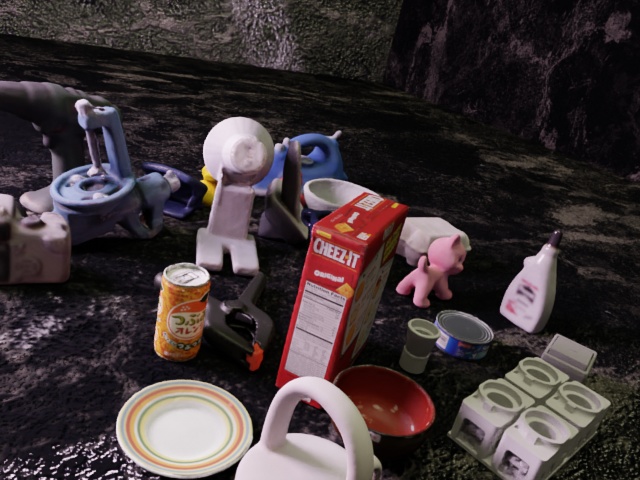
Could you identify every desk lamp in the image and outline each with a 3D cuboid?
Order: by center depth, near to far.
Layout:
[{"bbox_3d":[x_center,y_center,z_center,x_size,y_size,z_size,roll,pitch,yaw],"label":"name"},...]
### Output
[{"bbox_3d":[-0.133,-0.082,0.929,0.118,0.213,0.203,7,24,-16],"label":"desk lamp"}]

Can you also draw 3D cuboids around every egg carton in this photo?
[{"bbox_3d":[0.213,0.003,1.114,0.151,0.069,0.107,-2,28,-33],"label":"egg carton"}]

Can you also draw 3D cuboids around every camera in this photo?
[{"bbox_3d":[-0.410,-0.014,0.764,0.143,0.101,0.136,2,26,-26],"label":"camera"}]

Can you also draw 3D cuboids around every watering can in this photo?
[{"bbox_3d":[-0.017,0.189,0.404,0.100,0.194,0.173,22,25,20],"label":"watering can"}]

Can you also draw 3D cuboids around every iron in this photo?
[{"bbox_3d":[-0.044,-0.176,1.284,0.118,0.141,0.259,31,29,35],"label":"iron"}]

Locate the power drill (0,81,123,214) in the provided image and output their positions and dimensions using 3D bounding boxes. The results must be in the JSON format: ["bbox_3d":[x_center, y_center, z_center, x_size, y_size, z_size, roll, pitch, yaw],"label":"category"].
[{"bbox_3d":[-0.430,-0.153,0.930,0.075,0.208,0.230,25,26,25],"label":"power drill"}]

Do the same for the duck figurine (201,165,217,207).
[{"bbox_3d":[-0.210,-0.121,1.138,0.077,0.086,0.104,13,23,-2],"label":"duck figurine"}]

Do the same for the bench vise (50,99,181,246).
[{"bbox_3d":[-0.316,-0.107,0.876,0.121,0.220,0.208,23,25,20],"label":"bench vise"}]

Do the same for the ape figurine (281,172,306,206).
[{"bbox_3d":[-0.060,-0.106,1.179,0.076,0.092,0.077,7,24,-14],"label":"ape figurine"}]

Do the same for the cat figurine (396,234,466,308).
[{"bbox_3d":[0.197,0.040,0.959,0.067,0.118,0.128,31,29,35],"label":"cat figurine"}]

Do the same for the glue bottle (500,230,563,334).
[{"bbox_3d":[0.353,0.062,0.928,0.037,0.173,0.077,-7,30,-39],"label":"glue bottle"}]

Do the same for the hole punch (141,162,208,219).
[{"bbox_3d":[-0.269,-0.102,1.054,0.108,0.091,0.101,18,23,9],"label":"hole punch"}]

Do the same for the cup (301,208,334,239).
[{"bbox_3d":[0.009,0.003,0.966,0.117,0.095,0.092,25,26,25],"label":"cup"}]

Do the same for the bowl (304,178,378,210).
[{"bbox_3d":[0.043,-0.062,1.159,0.167,0.075,0.167,12,23,-5],"label":"bowl"}]

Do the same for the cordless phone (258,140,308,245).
[{"bbox_3d":[-0.051,-0.099,1.050,0.094,0.185,0.147,10,23,-10],"label":"cordless phone"}]
